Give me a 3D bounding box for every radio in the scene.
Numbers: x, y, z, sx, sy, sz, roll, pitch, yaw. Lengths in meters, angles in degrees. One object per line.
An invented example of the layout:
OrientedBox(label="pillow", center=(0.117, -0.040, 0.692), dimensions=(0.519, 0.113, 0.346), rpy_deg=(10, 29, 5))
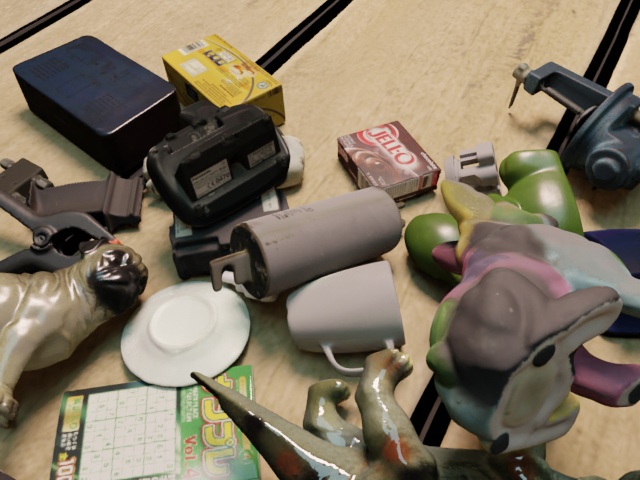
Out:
OrientedBox(label="radio", center=(-0.305, -0.196, 0.750), dimensions=(0.230, 0.073, 0.131), rpy_deg=(34, 58, 24))

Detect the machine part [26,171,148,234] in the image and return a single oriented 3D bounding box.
OrientedBox(label="machine part", center=(-0.282, -0.044, 0.647), dimensions=(0.139, 0.039, 0.084), rpy_deg=(-3, 56, -3))

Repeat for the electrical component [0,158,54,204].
OrientedBox(label="electrical component", center=(-0.386, -0.073, 0.682), dimensions=(0.094, 0.021, 0.063), rpy_deg=(27, 57, 21))

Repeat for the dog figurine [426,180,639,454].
OrientedBox(label="dog figurine", center=(0.128, 0.032, 0.402), dimensions=(0.191, 0.108, 0.219), rpy_deg=(-12, 29, -18))

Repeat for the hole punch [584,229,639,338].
OrientedBox(label="hole punch", center=(0.329, 0.027, 0.540), dimensions=(0.142, 0.092, 0.116), rpy_deg=(-2, 47, 5))

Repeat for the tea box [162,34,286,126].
OrientedBox(label="tea box", center=(-0.136, -0.213, 0.760), dimensions=(0.098, 0.068, 0.170), rpy_deg=(-31, 58, -21))

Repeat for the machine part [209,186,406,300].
OrientedBox(label="machine part", center=(-0.001, -0.002, 0.551), dimensions=(0.243, 0.079, 0.079), rpy_deg=(-17, 51, -32))

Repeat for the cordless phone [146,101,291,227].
OrientedBox(label="cordless phone", center=(-0.137, -0.108, 0.607), dimensions=(0.146, 0.088, 0.184), rpy_deg=(-34, 47, -21))

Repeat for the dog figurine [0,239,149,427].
OrientedBox(label="dog figurine", center=(-0.277, 0.049, 0.500), dimensions=(0.121, 0.172, 0.190), rpy_deg=(-20, 31, 46))

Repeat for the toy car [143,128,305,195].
OrientedBox(label="toy car", center=(-0.120, -0.095, 0.673), dimensions=(0.202, 0.056, 0.073), rpy_deg=(-6, 57, -2))

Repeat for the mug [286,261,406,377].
OrientedBox(label="mug", center=(0.025, 0.081, 0.515), dimensions=(0.107, 0.080, 0.109), rpy_deg=(-11, 56, 7))

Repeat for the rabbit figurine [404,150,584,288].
OrientedBox(label="rabbit figurine", center=(0.177, 0.009, 0.563), dimensions=(0.170, 0.121, 0.159), rpy_deg=(-11, 56, 15))

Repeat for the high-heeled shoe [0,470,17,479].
OrientedBox(label="high-heeled shoe", center=(-0.172, 0.208, 0.393), dimensions=(0.145, 0.086, 0.249), rpy_deg=(-44, 78, -6))

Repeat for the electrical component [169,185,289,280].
OrientedBox(label="electrical component", center=(-0.101, -0.022, 0.610), dimensions=(0.134, 0.058, 0.115), rpy_deg=(-8, 53, -5))

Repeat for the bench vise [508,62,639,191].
OrientedBox(label="bench vise", center=(0.355, -0.157, 0.668), dimensions=(0.224, 0.128, 0.241), rpy_deg=(-36, 65, -24))

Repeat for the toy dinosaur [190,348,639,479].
OrientedBox(label="toy dinosaur", center=(0.088, 0.191, 0.400), dimensions=(0.405, 0.131, 0.192), rpy_deg=(-2, 50, 8))
